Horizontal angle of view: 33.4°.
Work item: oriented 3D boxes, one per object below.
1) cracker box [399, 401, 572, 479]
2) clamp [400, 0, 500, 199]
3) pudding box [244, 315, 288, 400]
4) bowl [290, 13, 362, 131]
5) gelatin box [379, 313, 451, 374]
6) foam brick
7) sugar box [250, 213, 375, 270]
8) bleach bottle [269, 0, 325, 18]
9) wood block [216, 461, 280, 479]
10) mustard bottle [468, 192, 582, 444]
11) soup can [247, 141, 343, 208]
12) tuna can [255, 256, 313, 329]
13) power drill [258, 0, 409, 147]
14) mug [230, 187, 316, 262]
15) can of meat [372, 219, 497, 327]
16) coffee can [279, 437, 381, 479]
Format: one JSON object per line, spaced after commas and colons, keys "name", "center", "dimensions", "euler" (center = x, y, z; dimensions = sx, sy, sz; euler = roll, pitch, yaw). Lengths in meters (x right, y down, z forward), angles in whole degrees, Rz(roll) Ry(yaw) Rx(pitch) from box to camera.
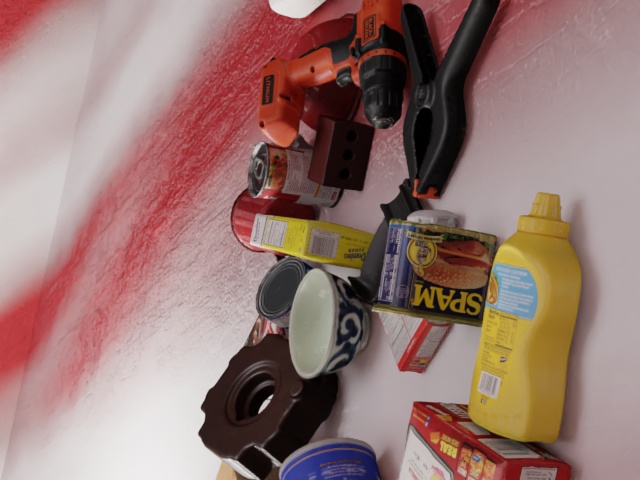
{"name": "cracker box", "center": [0.121, 0.258, 0.875], "dimensions": [0.164, 0.072, 0.214], "euler": [-159, 76, -68]}
{"name": "clamp", "center": [0.120, -0.146, 1.045], "dimensions": [0.165, 0.036, 0.210], "euler": [175, 99, -66]}
{"name": "pudding box", "center": [-0.060, 0.139, 1.378], "dimensions": [0.090, 0.039, 0.114], "euler": [-109, 35, -47]}
{"name": "bowl", "center": [0.001, -0.206, 1.323], "dimensions": [0.162, 0.055, 0.162], "euler": [-173, 90, -67]}
{"name": "gelatin box", "center": [0.092, 0.074, 1.053], "dimensions": [0.089, 0.030, 0.073], "euler": [-107, 32, -45]}
{"name": "foam brick", "center": [0.024, -0.101, 1.238], "dimensions": [0.051, 0.052, 0.078], "euler": [-150, 69, -66]}
{"name": "sugar box", "center": [-0.008, 0.002, 1.227], "dimensions": [0.176, 0.093, 0.048], "euler": [-177, 99, -67]}
{"name": "bleach bottle", "center": [0.013, -0.365, 1.336], "dimensions": [0.251, 0.068, 0.102], "euler": [-19, 66, 62]}
{"name": "wood block", "center": [-0.092, 0.360, 1.319], "dimensions": [0.090, 0.090, 0.206], "euler": [-117, 41, -54]}
{"name": "mustard bottle", "center": [0.166, 0.058, 0.847], "dimensions": [0.096, 0.058, 0.191], "euler": [-164, 82, -72]}
{"name": "soup can", "center": [-0.029, -0.078, 1.290], "dimensions": [0.069, 0.102, 0.068], "euler": [-173, 90, -67]}
{"name": "tuna can", "center": [-0.038, 0.065, 1.315], "dimensions": [0.086, 0.033, 0.086], "euler": [-32, 40, 31]}
{"name": "power drill", "center": [0.017, -0.173, 1.186], "dimensions": [0.188, 0.057, 0.184], "euler": [-22, 49, 33]}
{"name": "mug", "center": [-0.054, -0.013, 1.363], "dimensions": [0.082, 0.093, 0.117], "euler": [15, 123, 62]}
{"name": "can of meat", "center": [0.104, 0.030, 0.948], "dimensions": [0.058, 0.102, 0.084], "euler": [-178, 97, -69]}
{"name": "coffee can", "center": [0.021, 0.283, 1.060], "dimensions": [0.140, 0.102, 0.103], "euler": [-105, 32, -42]}
